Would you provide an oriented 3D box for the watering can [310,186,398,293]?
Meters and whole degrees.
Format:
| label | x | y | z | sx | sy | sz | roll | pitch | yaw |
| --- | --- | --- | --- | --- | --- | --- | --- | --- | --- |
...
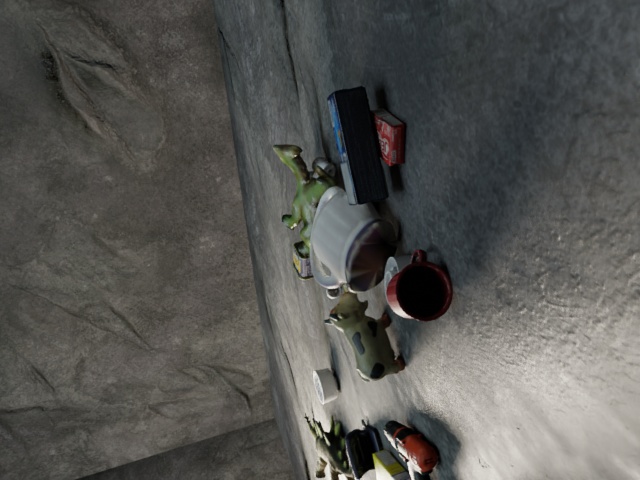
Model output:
| label | x | y | z | sx | sy | sz | roll | pitch | yaw |
| --- | --- | --- | --- | --- | --- | --- | --- | --- | --- |
| watering can | 0.064 | -0.046 | 1.019 | 0.228 | 0.104 | 0.342 | 40 | 121 | 48 |

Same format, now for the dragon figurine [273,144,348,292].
| label | x | y | z | sx | sy | sz | roll | pitch | yaw |
| --- | --- | --- | --- | --- | --- | --- | --- | --- | --- |
| dragon figurine | 0.004 | -0.063 | 1.250 | 0.414 | 0.123 | 0.238 | 56 | 159 | 14 |
